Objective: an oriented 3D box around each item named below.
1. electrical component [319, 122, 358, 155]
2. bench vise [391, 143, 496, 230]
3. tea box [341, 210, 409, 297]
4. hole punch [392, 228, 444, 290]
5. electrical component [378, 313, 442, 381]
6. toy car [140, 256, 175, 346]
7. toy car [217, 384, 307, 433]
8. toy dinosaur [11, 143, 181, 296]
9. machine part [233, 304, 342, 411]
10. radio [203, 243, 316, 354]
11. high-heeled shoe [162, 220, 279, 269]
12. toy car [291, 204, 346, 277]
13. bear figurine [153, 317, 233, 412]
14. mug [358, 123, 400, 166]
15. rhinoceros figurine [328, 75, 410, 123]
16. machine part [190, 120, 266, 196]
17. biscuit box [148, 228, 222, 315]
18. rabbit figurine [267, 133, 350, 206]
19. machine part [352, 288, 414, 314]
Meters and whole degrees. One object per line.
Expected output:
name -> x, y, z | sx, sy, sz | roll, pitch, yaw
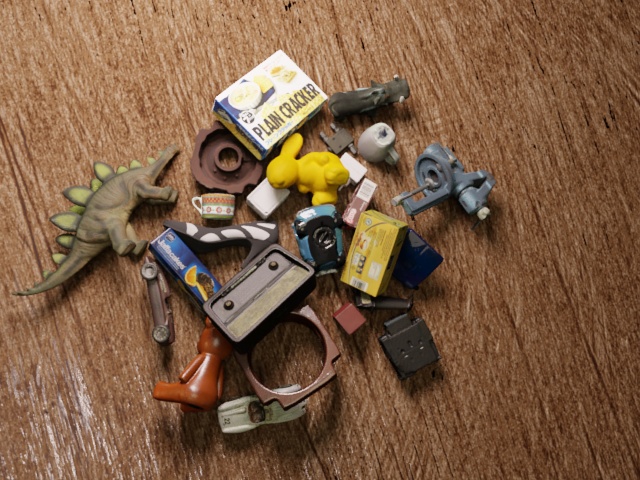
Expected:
electrical component -> 0.045, -0.232, 1.277 | 0.063, 0.021, 0.094 | -41, 91, -6
bench vise -> 0.274, -0.111, 1.232 | 0.241, 0.129, 0.223 | -26, 81, -24
tea box -> 0.121, 0.028, 1.202 | 0.098, 0.068, 0.169 | 26, 108, 22
hole punch -> 0.210, 0.043, 1.244 | 0.142, 0.092, 0.116 | 42, 87, -5
electrical component -> 0.202, 0.239, 1.244 | 0.115, 0.058, 0.134 | -29, 90, -8
toy car -> -0.354, 0.133, 1.186 | 0.053, 0.089, 0.202 | -10, 86, -6
toy car -> -0.128, 0.378, 1.206 | 0.202, 0.056, 0.073 | -12, 87, -5
toy dinosaur -> -0.472, -0.042, 1.183 | 0.199, 0.105, 0.471 | 33, 75, 5
machine part -> -0.071, 0.252, 1.179 | 0.201, 0.087, 0.201 | -31, 72, -14
radio -> -0.128, 0.119, 1.152 | 0.131, 0.073, 0.229 | 37, 64, 26
high-heeled shoe -> -0.221, -0.030, 1.223 | 0.249, 0.086, 0.145 | 27, 63, 6
toy car -> -0.003, -0.004, 1.218 | 0.109, 0.103, 0.161 | -15, 103, -10
bear figurine -> -0.261, 0.270, 1.184 | 0.132, 0.120, 0.196 | -12, 54, 34
mug -> 0.142, -0.219, 1.243 | 0.081, 0.107, 0.109 | -36, 88, -5
rhinoceros figurine -> 0.111, -0.331, 1.246 | 0.190, 0.112, 0.073 | -12, 85, 2
machine part -> -0.209, -0.186, 1.236 | 0.179, 0.056, 0.179 | 0, 85, -6
biscuit box -> -0.294, 0.070, 1.196 | 0.063, 0.059, 0.202 | -43, 94, -27
rabbit figurine -> -0.041, -0.159, 1.200 | 0.173, 0.122, 0.162 | -6, 62, -27
machine part -> 0.147, 0.140, 1.234 | 0.139, 0.084, 0.039 | 5, 114, -8
